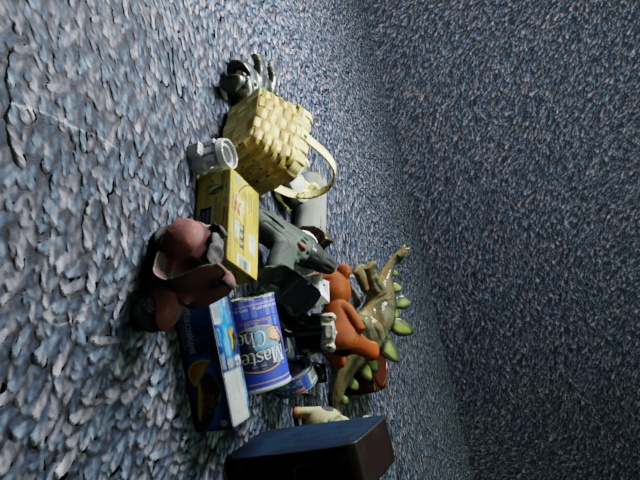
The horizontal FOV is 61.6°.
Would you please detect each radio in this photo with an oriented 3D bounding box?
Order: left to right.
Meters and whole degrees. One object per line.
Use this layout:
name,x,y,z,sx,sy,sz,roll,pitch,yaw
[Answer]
radio,-0.015,0.328,0.807,0.131,0.230,0.073,-2,76,-67

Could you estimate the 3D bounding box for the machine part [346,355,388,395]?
machine part,0.114,0.299,1.416,0.201,0.087,0.201,21,58,-66

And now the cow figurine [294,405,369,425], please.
cow figurine,0.040,0.387,1.085,0.194,0.127,0.085,50,36,-49

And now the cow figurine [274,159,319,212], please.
cow figurine,-0.074,-0.149,1.181,0.068,0.098,0.167,23,-37,56

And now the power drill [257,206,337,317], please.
power drill,-0.045,0.042,0.985,0.232,0.086,0.207,38,27,-24

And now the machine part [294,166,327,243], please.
machine part,-0.022,-0.075,1.276,0.079,0.079,0.243,54,29,-49

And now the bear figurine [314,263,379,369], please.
bear figurine,0.042,0.161,1.160,0.131,0.120,0.196,45,30,-47

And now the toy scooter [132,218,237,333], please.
toy scooter,-0.165,0.036,0.709,0.184,0.135,0.075,-86,154,-43

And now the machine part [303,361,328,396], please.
machine part,-0.026,0.276,1.105,0.138,0.039,0.084,16,54,-66

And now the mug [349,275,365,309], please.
mug,0.060,0.121,1.353,0.107,0.110,0.081,61,19,-13

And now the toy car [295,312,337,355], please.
toy car,-0.009,0.185,1.042,0.202,0.056,0.073,142,-48,-67

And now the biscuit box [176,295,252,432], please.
biscuit box,-0.155,0.164,0.766,0.059,0.063,0.202,-2,80,-70

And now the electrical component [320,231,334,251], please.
electrical component,-0.003,-0.005,1.344,0.078,0.045,0.102,52,12,13

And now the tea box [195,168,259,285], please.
tea box,-0.152,-0.019,0.881,0.098,0.068,0.170,49,33,-55

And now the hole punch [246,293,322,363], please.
hole punch,-0.078,0.157,0.948,0.142,0.092,0.116,5,32,-51

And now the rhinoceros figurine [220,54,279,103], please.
rhinoceros figurine,-0.146,-0.316,1.097,0.190,0.073,0.112,-21,108,-73

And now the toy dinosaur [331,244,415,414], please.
toy dinosaur,0.111,0.218,1.275,0.198,0.105,0.471,36,75,-15
